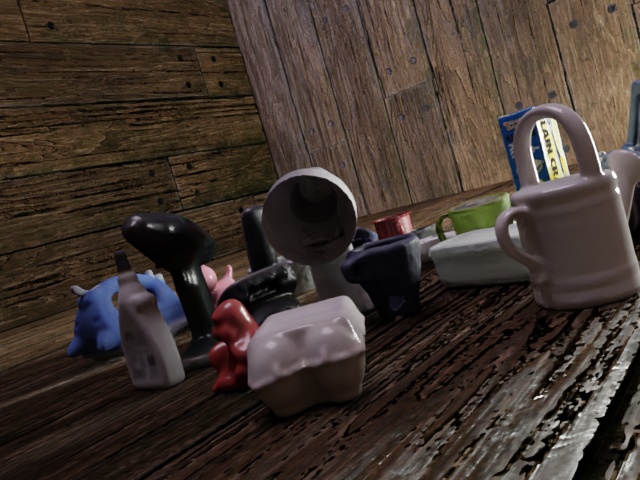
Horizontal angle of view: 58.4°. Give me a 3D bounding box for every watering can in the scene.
[{"bbox_3d":[0.247,-0.040,0.569,0.173,0.194,0.100,-20,5,-40],"label":"watering can"}]

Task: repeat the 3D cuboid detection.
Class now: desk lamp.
[{"bbox_3d":[0.007,0.003,0.790,0.118,0.213,0.203,-15,4,9],"label":"desk lamp"}]

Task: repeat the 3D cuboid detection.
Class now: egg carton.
[{"bbox_3d":[-0.008,0.101,0.526,0.107,0.069,0.150,-16,4,4],"label":"egg carton"}]

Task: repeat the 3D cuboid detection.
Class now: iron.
[{"bbox_3d":[-0.333,0.121,1.034,0.118,0.141,0.259,-14,5,28],"label":"iron"}]

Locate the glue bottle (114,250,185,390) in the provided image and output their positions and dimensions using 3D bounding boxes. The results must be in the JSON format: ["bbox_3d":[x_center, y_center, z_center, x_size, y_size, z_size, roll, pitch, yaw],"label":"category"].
[{"bbox_3d":[-0.219,0.096,0.698,0.078,0.173,0.037,-13,5,38],"label":"glue bottle"}]

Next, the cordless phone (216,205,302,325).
[{"bbox_3d":[-0.114,0.044,0.909,0.093,0.185,0.148,-13,5,39],"label":"cordless phone"}]

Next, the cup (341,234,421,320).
[{"bbox_3d":[0.078,0.051,0.694,0.118,0.095,0.091,-20,6,-42],"label":"cup"}]

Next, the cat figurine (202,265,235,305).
[{"bbox_3d":[-0.226,0.091,1.197,0.067,0.118,0.128,-12,6,44],"label":"cat figurine"}]

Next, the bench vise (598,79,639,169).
[{"bbox_3d":[0.534,-0.165,0.964,0.122,0.220,0.206,-19,5,-34],"label":"bench vise"}]

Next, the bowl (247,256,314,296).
[{"bbox_3d":[-0.054,0.069,1.121,0.167,0.075,0.167,-16,4,1],"label":"bowl"}]

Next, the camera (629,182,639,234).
[{"bbox_3d":[0.410,-0.054,0.785,0.137,0.101,0.143,-17,4,-7],"label":"camera"}]

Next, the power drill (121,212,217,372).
[{"bbox_3d":[-0.179,0.061,0.766,0.075,0.208,0.230,-16,4,4],"label":"power drill"}]

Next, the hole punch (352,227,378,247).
[{"bbox_3d":[0.078,0.003,1.392,0.108,0.091,0.101,-12,6,44],"label":"hole punch"}]

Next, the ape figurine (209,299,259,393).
[{"bbox_3d":[-0.086,0.107,0.598,0.076,0.092,0.077,-17,4,-16],"label":"ape figurine"}]
